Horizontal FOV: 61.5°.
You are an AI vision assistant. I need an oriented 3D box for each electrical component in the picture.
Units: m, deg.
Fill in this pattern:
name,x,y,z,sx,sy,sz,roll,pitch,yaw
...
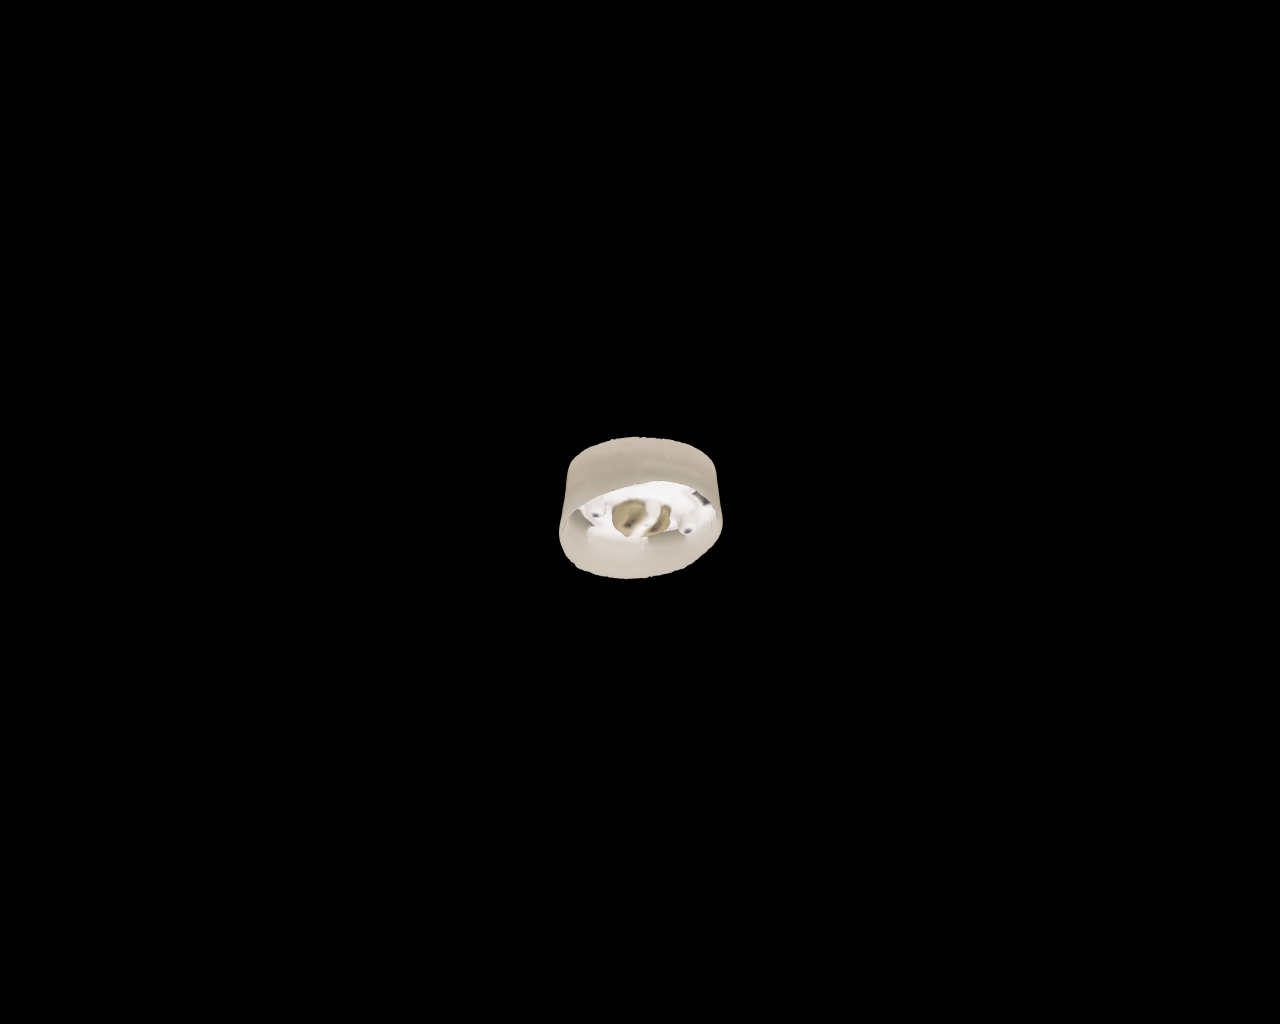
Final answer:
name,x,y,z,sx,sy,sz,roll,pitch,yaw
electrical component,0.001,-0.003,0.650,0.099,0.064,0.099,0,-24,0
